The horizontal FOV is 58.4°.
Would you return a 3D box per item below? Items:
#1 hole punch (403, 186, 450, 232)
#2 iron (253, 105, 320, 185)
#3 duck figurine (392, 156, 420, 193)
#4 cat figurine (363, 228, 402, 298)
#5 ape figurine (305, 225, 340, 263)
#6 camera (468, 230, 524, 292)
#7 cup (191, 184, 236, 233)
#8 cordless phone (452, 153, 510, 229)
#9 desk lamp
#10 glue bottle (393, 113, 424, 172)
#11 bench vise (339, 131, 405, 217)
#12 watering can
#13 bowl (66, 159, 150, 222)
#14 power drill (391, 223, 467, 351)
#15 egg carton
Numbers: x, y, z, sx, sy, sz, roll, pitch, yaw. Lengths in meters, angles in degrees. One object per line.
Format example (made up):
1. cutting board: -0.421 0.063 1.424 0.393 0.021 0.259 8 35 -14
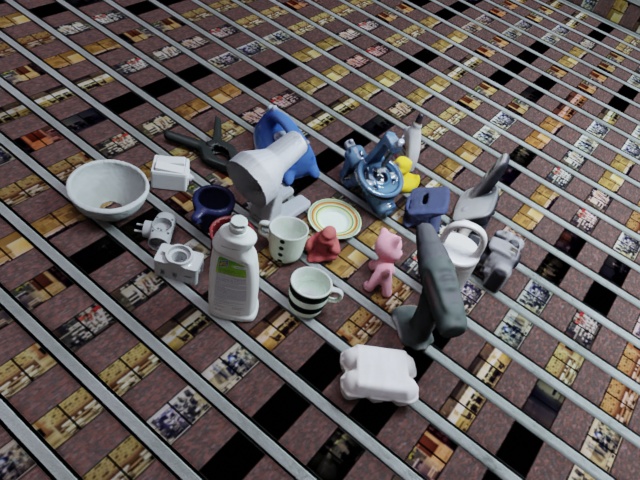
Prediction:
1. hole punch: 0.261 -0.084 1.411 0.101 0.091 0.109 17 46 1
2. iron: -0.097 -0.260 1.441 0.119 0.141 0.257 -18 55 -28
3. duck figurine: 0.214 -0.176 1.487 0.104 0.086 0.077 13 46 -3
4. cat figurine: 0.145 0.040 1.245 0.067 0.118 0.128 15 46 -1
5. ape figurine: 0.012 0.005 1.260 0.077 0.092 0.076 29 47 12
6. camera: 0.395 0.025 1.340 0.136 0.101 0.143 28 47 11
7. cup: -0.239 -0.051 1.241 0.091 0.095 0.118 28 47 11
8. cordless phone: 0.407 -0.119 1.418 0.094 0.185 0.148 22 46 6
9. desk lamp: -0.107 -0.131 1.269 0.117 0.213 0.204 38 50 20
10. glue bottle: 0.241 -0.264 1.514 0.037 0.173 0.078 -15 53 -26
11. bench vise: 0.122 -0.186 1.378 0.207 0.220 0.122 37 50 19
12. watering can: 0.295 0.025 1.247 0.101 0.194 0.173 9 46 -7
13. bowl: -0.455 -0.094 1.236 0.167 0.075 0.167 8 47 -8
14. power drill: 0.211 0.112 1.134 0.076 0.208 0.229 -3 49 -17
15. egg carton: 0.109 0.255 1.071 0.150 0.069 0.107 8 47 -8
